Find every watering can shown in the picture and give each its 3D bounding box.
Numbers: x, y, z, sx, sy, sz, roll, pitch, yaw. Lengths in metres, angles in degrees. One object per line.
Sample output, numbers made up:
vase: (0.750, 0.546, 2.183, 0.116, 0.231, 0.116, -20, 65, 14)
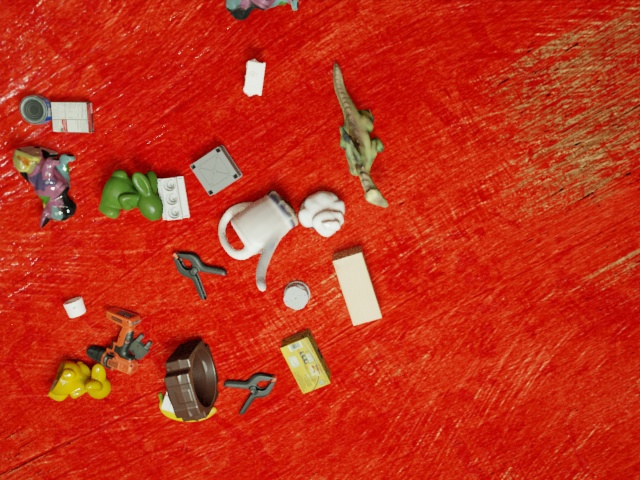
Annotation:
watering can: (-0.156, -0.016, 1.428, 0.225, 0.354, 0.102, -35, 135, -7)

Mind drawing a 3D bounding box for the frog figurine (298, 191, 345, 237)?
frog figurine: (0.004, -0.073, 1.460, 0.137, 0.161, 0.122, -7, 101, 4)

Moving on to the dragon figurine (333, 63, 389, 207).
dragon figurine: (0.095, -0.277, 1.381, 0.122, 0.246, 0.407, -21, 102, 12)
